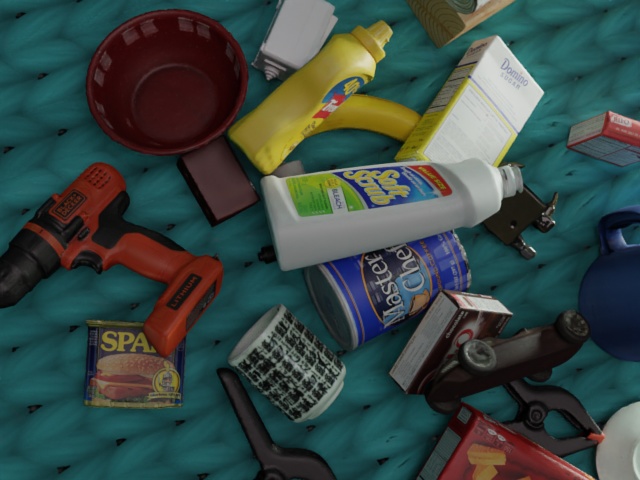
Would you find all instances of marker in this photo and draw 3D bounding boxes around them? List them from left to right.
[{"bbox_3d":[-0.007,0.001,1.123,0.121,0.020,0.020,-17,88,-14],"label":"marker"}]

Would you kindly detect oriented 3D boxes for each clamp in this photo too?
[{"bbox_3d":[-0.052,0.233,1.076,0.210,0.036,0.164,22,89,-11],"label":"clamp"},{"bbox_3d":[0.218,0.196,1.146,0.171,0.039,0.120,28,85,-2],"label":"clamp"}]

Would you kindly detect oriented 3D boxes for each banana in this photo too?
[{"bbox_3d":[0.046,-0.122,1.142,0.197,0.037,0.070,-1,107,-11],"label":"banana"}]

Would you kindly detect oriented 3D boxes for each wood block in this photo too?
[{"bbox_3d":[0.199,-0.308,1.167,0.206,0.090,0.091,-34,92,-13],"label":"wood block"}]

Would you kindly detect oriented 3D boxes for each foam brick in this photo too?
[{"bbox_3d":[-0.104,-0.059,1.090,0.051,0.053,0.078,-30,90,-14],"label":"foam brick"}]

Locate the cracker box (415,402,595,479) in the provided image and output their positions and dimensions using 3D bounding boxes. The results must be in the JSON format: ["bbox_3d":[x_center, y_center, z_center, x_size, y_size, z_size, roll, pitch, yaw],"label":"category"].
[{"bbox_3d":[0.166,0.300,1.089,0.164,0.072,0.213,31,88,-8],"label":"cracker box"}]

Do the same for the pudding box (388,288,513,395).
[{"bbox_3d":[0.133,0.107,1.092,0.089,0.039,0.114,9,115,-45],"label":"pudding box"}]

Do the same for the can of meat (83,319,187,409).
[{"bbox_3d":[-0.182,0.122,1.052,0.102,0.057,0.084,4,86,-12],"label":"can of meat"}]

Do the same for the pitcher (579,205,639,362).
[{"bbox_3d":[0.363,0.048,1.089,0.149,0.243,0.145,23,81,-3],"label":"pitcher"}]

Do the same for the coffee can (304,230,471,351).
[{"bbox_3d":[0.068,0.038,1.093,0.140,0.103,0.103,-25,90,-15],"label":"coffee can"}]

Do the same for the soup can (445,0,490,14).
[{"bbox_3d":[0.172,-0.283,1.076,0.102,0.068,0.068,-37,93,-13],"label":"soup can"}]

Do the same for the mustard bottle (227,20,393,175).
[{"bbox_3d":[-0.004,-0.148,1.061,0.191,0.096,0.058,-43,82,0],"label":"mustard bottle"}]

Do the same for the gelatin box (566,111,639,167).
[{"bbox_3d":[0.325,-0.111,1.175,0.073,0.089,0.030,17,80,-11],"label":"gelatin box"}]

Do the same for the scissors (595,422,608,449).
[{"bbox_3d":[0.386,0.207,1.194,0.201,0.016,0.096,-40,94,-14],"label":"scissors"}]

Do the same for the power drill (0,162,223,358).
[{"bbox_3d":[-0.201,0.030,1.017,0.188,0.057,0.184,33,62,10],"label":"power drill"}]

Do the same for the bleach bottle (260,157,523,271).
[{"bbox_3d":[0.073,-0.040,1.054,0.250,0.102,0.068,-12,131,-4],"label":"bleach bottle"}]

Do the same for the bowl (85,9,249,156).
[{"bbox_3d":[-0.150,-0.149,1.074,0.162,0.055,0.162,-1,72,1],"label":"bowl"}]

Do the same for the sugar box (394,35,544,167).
[{"bbox_3d":[0.161,-0.124,1.140,0.093,0.048,0.176,45,64,-23],"label":"sugar box"}]
